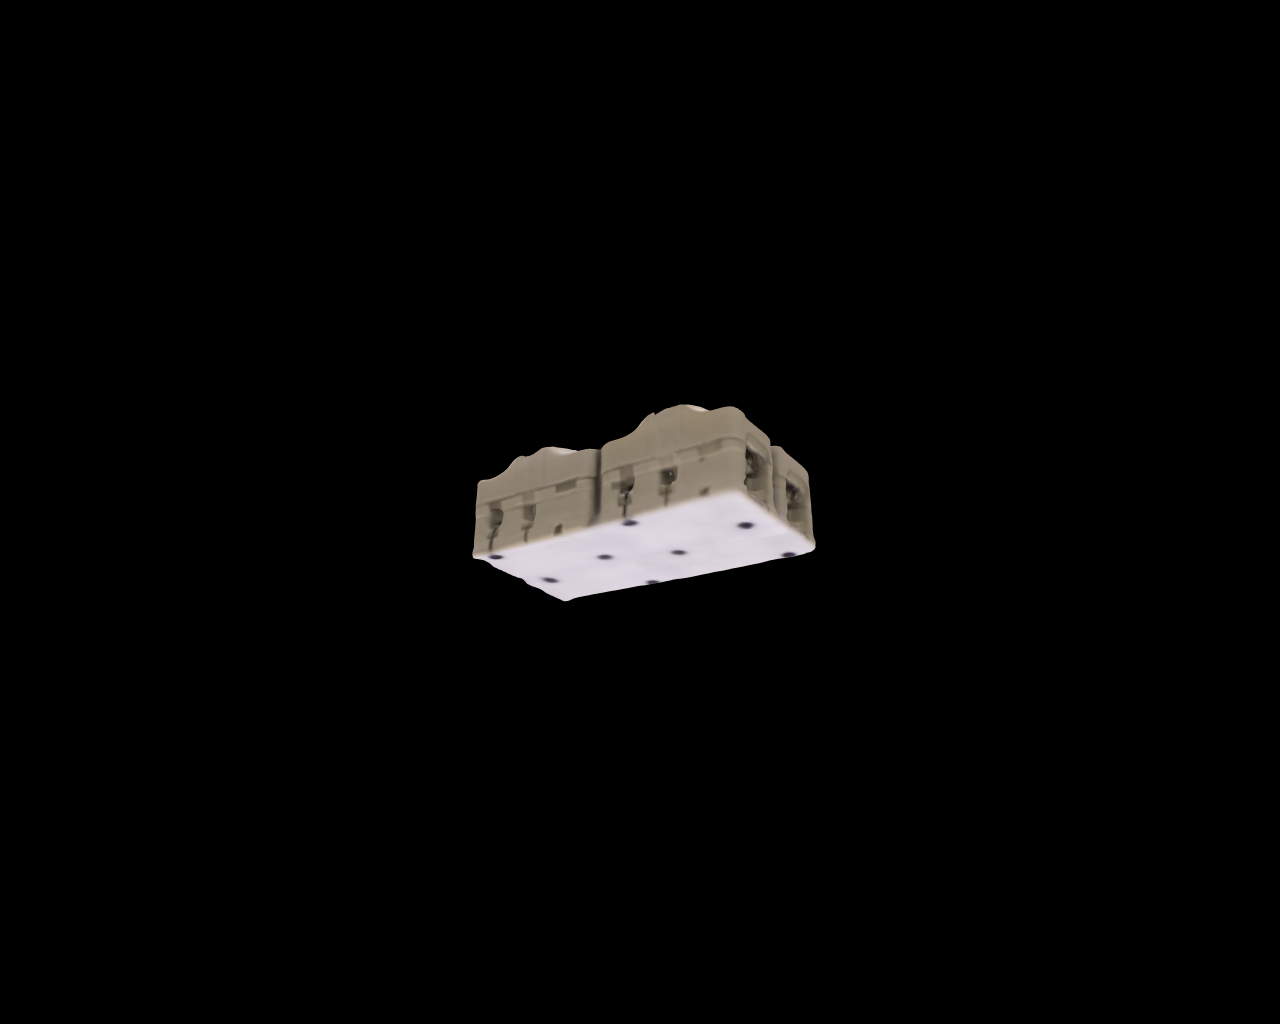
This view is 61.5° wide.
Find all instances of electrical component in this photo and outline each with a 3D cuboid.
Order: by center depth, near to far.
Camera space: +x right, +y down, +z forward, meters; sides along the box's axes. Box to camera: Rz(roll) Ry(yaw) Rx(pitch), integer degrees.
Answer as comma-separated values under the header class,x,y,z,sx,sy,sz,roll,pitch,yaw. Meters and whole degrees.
class,x,y,z,sx,sy,sz,roll,pitch,yaw
electrical component,0.001,-0.003,0.650,0.186,0.060,0.105,-14,-27,29
